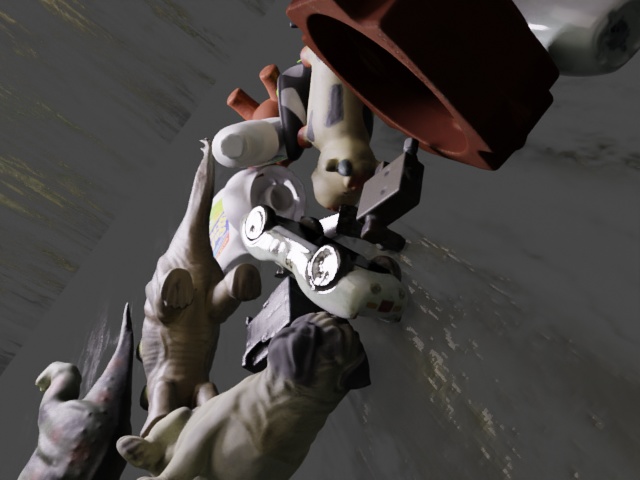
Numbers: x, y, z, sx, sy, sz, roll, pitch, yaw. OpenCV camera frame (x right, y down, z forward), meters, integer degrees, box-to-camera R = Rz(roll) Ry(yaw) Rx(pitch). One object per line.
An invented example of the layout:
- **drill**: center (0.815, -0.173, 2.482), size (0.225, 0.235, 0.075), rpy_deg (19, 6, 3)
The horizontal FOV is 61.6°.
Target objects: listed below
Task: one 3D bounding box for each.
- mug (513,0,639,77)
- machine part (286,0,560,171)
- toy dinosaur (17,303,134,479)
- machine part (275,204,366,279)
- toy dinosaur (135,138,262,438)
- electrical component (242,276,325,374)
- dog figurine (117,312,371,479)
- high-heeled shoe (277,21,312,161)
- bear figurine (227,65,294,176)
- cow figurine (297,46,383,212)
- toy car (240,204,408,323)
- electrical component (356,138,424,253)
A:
- **mug**: center (0.202, -0.174, 0.413), size (0.109, 0.080, 0.107), rpy_deg (-41, 37, 7)
- **machine part**: center (0.080, -0.158, 0.451), size (0.087, 0.201, 0.201), rpy_deg (-49, 24, 2)
- **toy dinosaur**: center (-0.271, 0.259, 0.577), size (0.192, 0.131, 0.405), rpy_deg (7, 68, 38)
- **machine part**: center (-0.001, -0.002, 0.597), size (0.139, 0.039, 0.084), rpy_deg (-24, 33, 51)
- **toy dinosaur**: center (-0.158, 0.076, 0.631), size (0.199, 0.105, 0.471), rpy_deg (-17, 59, 59)
- **electrical component**: center (-0.021, 0.076, 0.519), size (0.119, 0.047, 0.075), rpy_deg (-44, 26, 25)
- **dog figurine**: center (-0.054, 0.143, 0.454), size (0.190, 0.121, 0.172), rpy_deg (-47, 24, -20)
- **high-heeled shoe**: center (0.025, -0.213, 0.693), size (0.145, 0.086, 0.248), rpy_deg (-2, 71, 9)
- **bear figurine**: center (-0.099, -0.190, 0.915), size (0.120, 0.131, 0.196), rpy_deg (-27, 28, 28)
- **cow figurine**: center (0.029, -0.128, 0.601), size (0.127, 0.085, 0.194), rpy_deg (-166, 79, -65)
- **toy car**: center (-0.005, 0.017, 0.484), size (0.202, 0.073, 0.056), rpy_deg (29, 103, 50)
- **electrical component**: center (0.069, -0.038, 0.503), size (0.078, 0.045, 0.102), rpy_deg (-38, 28, 39)
